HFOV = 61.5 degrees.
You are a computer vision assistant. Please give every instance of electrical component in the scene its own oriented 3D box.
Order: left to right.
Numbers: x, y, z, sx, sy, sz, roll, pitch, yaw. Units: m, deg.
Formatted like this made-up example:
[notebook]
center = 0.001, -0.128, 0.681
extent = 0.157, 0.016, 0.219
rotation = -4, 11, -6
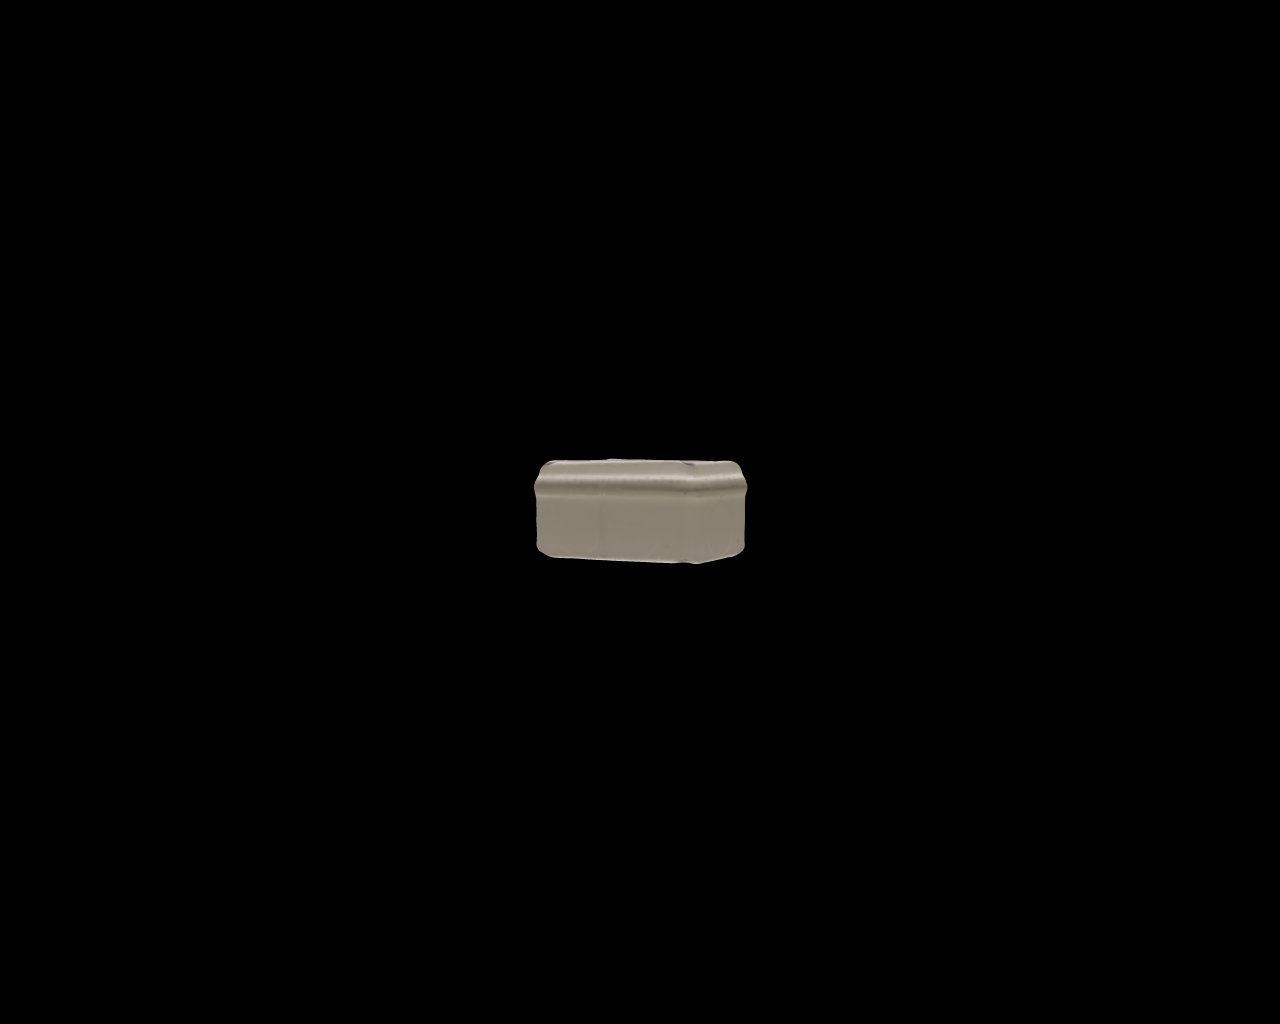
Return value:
[electrical component]
center = 0.001, -0.003, 0.650
extent = 0.113, 0.057, 0.078
rotation = 2, 4, 31
